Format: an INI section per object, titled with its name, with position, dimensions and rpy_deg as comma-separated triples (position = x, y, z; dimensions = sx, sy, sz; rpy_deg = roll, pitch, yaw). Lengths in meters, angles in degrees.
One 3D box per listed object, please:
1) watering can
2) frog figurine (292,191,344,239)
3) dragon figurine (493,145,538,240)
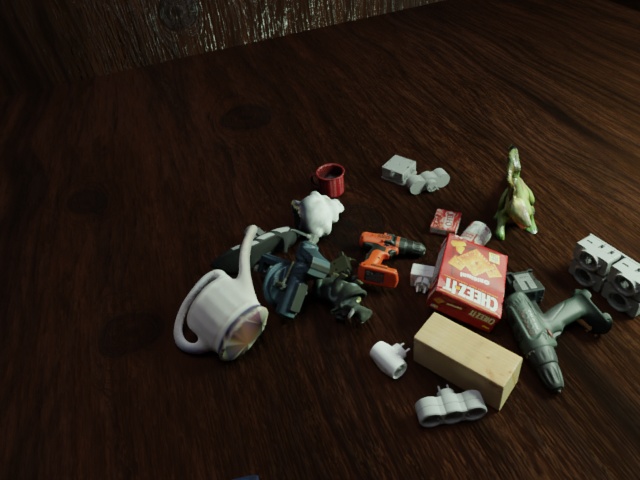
[watering can]
position = -0.213, 0.141, 1.252
dimensions = 0.227, 0.102, 0.349
rpy_deg = 34, 82, 31
[frog figurine]
position = 0.005, -0.077, 1.527
dimensions = 0.160, 0.120, 0.139
rpy_deg = -10, 72, -18
[dragon figurine]
position = 0.552, -0.156, 1.448
dimensions = 0.122, 0.237, 0.420
rpy_deg = -1, 42, 15
